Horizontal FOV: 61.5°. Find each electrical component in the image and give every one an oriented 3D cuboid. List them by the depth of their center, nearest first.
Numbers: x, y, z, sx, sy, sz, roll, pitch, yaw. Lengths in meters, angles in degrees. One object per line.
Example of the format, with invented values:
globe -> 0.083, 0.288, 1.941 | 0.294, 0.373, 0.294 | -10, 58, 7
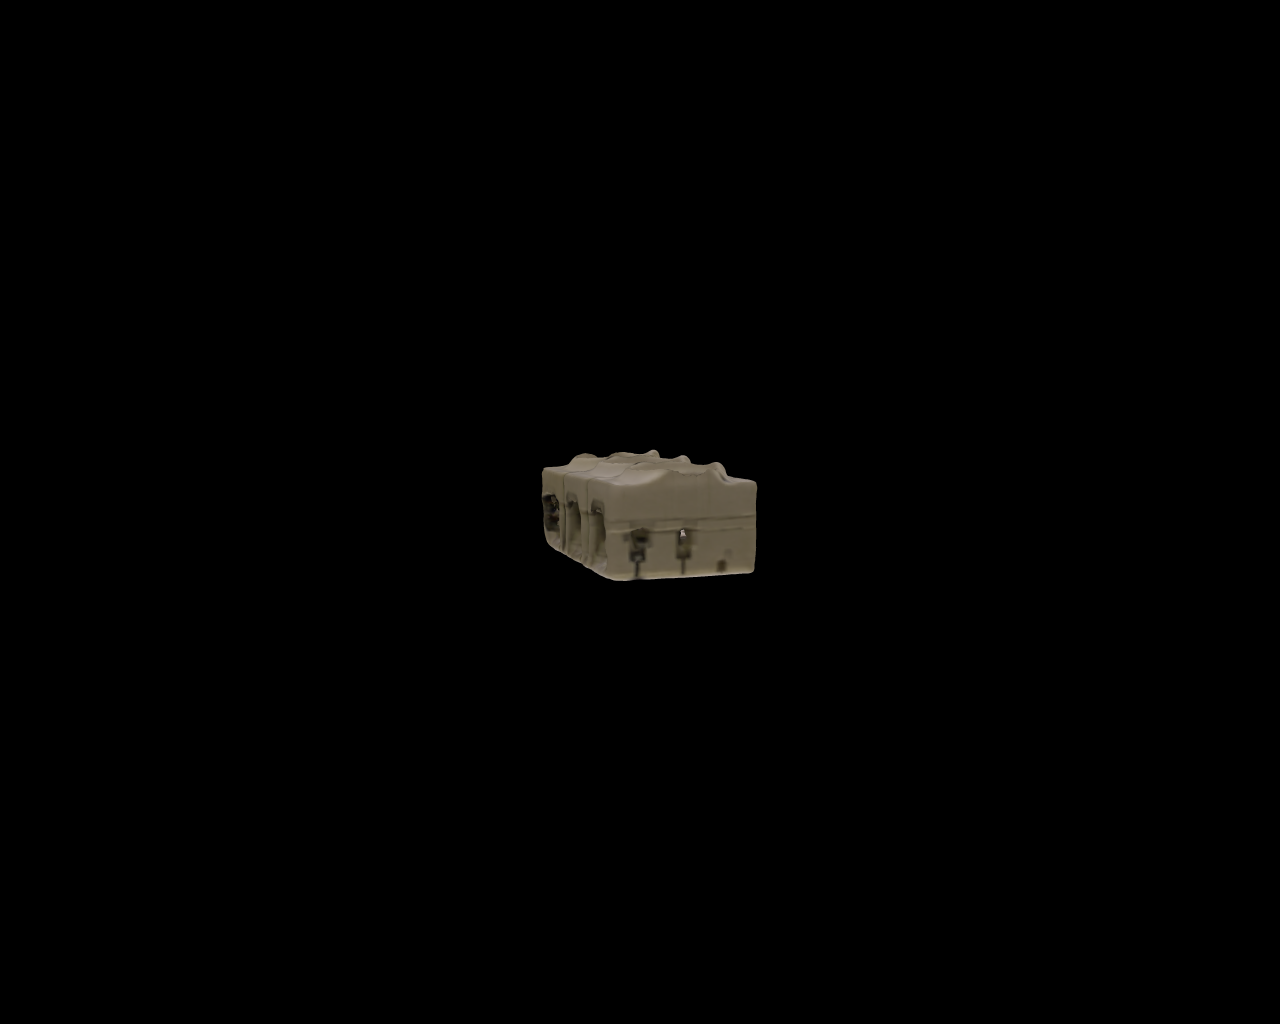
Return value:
electrical component -> 0.001, -0.003, 0.650 | 0.089, 0.061, 0.150 | -3, 8, -19
